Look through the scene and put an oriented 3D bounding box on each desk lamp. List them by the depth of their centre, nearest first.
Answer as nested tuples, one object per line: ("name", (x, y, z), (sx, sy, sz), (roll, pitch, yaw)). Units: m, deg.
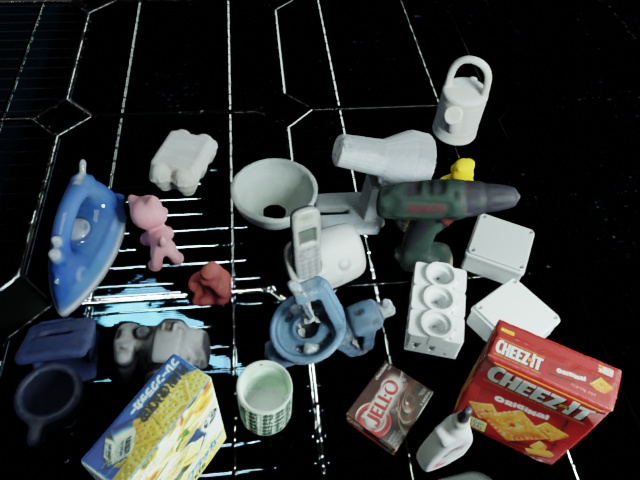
("desk lamp", (0.096, -0.109, 1.059), (0.203, 0.213, 0.118), (-3, 52, -5))

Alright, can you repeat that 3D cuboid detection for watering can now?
("watering can", (0.311, -0.304, 1.239), (0.101, 0.194, 0.173), (4, 52, 0))

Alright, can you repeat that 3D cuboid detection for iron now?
("iron", (-0.426, -0.011, 0.995), (0.118, 0.141, 0.258), (3, 52, -1))

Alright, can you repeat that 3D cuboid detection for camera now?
("camera", (-0.246, 0.195, 0.869), (0.143, 0.101, 0.137), (2, 52, -2))

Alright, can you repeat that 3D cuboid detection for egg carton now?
("egg carton", (-0.278, -0.162, 1.170), (0.107, 0.069, 0.150), (13, 52, 7))

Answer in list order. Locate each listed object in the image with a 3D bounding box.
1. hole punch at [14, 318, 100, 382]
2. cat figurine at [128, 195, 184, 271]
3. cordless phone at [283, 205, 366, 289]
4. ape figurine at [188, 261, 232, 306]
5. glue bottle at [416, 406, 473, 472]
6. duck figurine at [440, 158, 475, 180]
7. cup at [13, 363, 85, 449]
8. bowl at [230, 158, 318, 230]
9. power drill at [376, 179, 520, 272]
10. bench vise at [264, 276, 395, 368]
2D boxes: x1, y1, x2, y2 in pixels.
("hole punch", (-0.406, 0.163, 0.891), (0.109, 0.091, 0.101), (-7, 52, -8))
("cat figurine", (-0.299, -0.026, 1.030), (0.067, 0.118, 0.127), (-21, 56, -19))
("cordless phone", (0.009, 0.004, 0.983), (0.148, 0.185, 0.094), (-22, 56, -19))
("ape figurine", (-0.184, 0.070, 0.978), (0.077, 0.092, 0.076), (35, 58, 22))
("glue bottle", (0.183, 0.269, 0.791), (0.078, 0.173, 0.037), (-21, 56, -19))
("duck figurine", (0.281, -0.124, 1.164), (0.077, 0.086, 0.105), (31, 56, 20))
("cup", (-0.380, 0.249, 0.822), (0.091, 0.095, 0.117), (2, 52, -1))
("bowl", (-0.088, -0.077, 1.111), (0.167, 0.075, 0.167), (2, 52, -2))
("power drill", (0.208, -0.029, 1.006), (0.229, 0.208, 0.075), (5, 51, 1))
("bench vise", (0.011, 0.106, 0.880), (0.208, 0.220, 0.121), (-28, 58, -23))
